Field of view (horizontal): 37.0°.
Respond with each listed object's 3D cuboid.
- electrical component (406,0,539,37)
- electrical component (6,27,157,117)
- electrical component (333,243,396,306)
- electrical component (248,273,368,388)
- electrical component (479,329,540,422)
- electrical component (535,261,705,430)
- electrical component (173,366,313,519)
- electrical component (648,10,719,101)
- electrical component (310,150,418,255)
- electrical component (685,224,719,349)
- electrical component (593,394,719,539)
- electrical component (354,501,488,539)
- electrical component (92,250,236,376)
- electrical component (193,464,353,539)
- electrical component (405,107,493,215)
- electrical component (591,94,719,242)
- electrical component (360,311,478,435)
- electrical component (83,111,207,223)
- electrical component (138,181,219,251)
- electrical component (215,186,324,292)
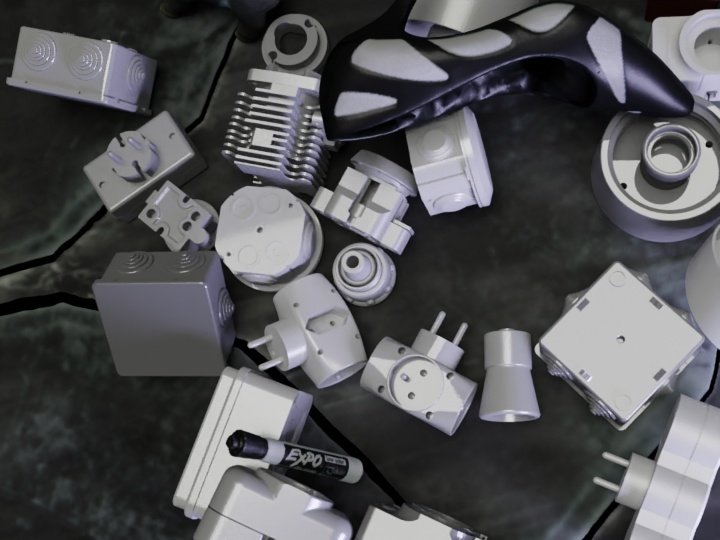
[{"bbox_3d":[0.080,-0.196,0.823,0.099,0.099,0.064,21,89,13],"label":"electrical component"},{"bbox_3d":[-0.221,-0.160,0.867,0.100,0.100,0.048,12,94,12],"label":"electrical component"},{"bbox_3d":[0.000,0.000,0.813,0.048,0.062,0.048,-2,78,10],"label":"electrical component"},{"bbox_3d":[-0.046,0.052,0.811,0.079,0.043,0.077,-21,74,-26],"label":"electrical component"},{"bbox_3d":[0.109,0.076,0.790,0.044,0.044,0.065,-2,73,10],"label":"electrical component"},{"bbox_3d":[0.187,0.054,0.776,0.099,0.048,0.100,-45,74,-2],"label":"electrical component"},{"bbox_3d":[-0.085,0.132,0.794,0.057,0.078,0.113,19,83,10],"label":"electrical component"},{"bbox_3d":[0.263,-0.159,0.803,0.089,0.055,0.050,0,79,10],"label":"electrical component"},{"bbox_3d":[0.010,-0.055,0.826,0.078,0.058,0.057,28,87,13],"label":"electrical component"},{"bbox_3d":[0.280,0.011,0.752,0.099,0.064,0.099,6,49,-7],"label":"electrical component"},{"bbox_3d":[0.202,0.151,0.752,0.074,0.052,0.138,21,83,14],"label":"electrical component"},{"bbox_3d":[0.089,0.218,0.731,0.186,0.105,0.060,23,83,13],"label":"electrical component"},{"bbox_3d":[-0.145,0.032,0.818,0.100,0.099,0.048,-1,34,10],"label":"electrical component"},{"bbox_3d":[-0.055,0.171,0.720,0.095,0.053,0.059,26,83,-1],"label":"electrical component"},{"bbox_3d":[0.068,-0.082,0.810,0.051,0.080,0.080,-14,77,11],"label":"electrical component"},{"bbox_3d":[0.226,-0.079,0.791,0.108,0.060,0.108,-2,78,10],"label":"electrical component"},{"bbox_3d":[0.052,0.070,0.799,0.077,0.044,0.079,27,84,14],"label":"electrical component"},{"bbox_3d":[-0.177,-0.087,0.855,0.083,0.075,0.047,-34,75,2],"label":"electrical component"},{"bbox_3d":[-0.138,-0.037,0.848,0.066,0.055,0.048,38,87,15],"label":"electrical component"},{"bbox_3d":[-0.072,-0.025,0.837,0.080,0.051,0.080,-2,78,9],"label":"electrical component"}]
